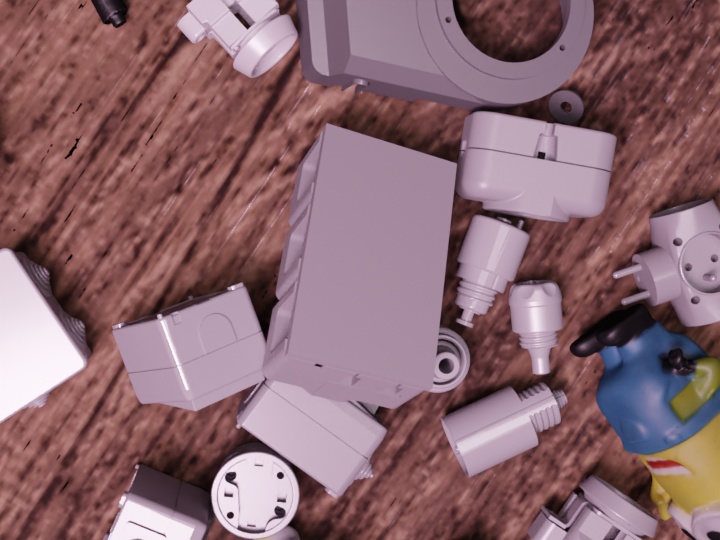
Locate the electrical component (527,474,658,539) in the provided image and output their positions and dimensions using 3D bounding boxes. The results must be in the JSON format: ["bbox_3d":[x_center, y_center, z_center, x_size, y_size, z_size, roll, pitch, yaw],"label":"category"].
[{"bbox_3d":[0.160,0.174,0.714,0.078,0.058,0.057,34,91,-6],"label":"electrical component"}]

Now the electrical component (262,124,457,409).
[{"bbox_3d":[0.000,0.000,0.658,0.089,0.062,0.150,15,65,-15],"label":"electrical component"}]

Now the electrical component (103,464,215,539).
[{"bbox_3d":[-0.126,0.168,0.665,0.061,0.096,0.061,24,90,-7],"label":"electrical component"}]

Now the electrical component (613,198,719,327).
[{"bbox_3d":[0.209,0.001,0.719,0.079,0.044,0.077,-18,94,-5],"label":"electrical component"}]

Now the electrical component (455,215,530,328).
[{"bbox_3d":[0.082,0.000,0.708,0.040,0.040,0.078,21,90,-6],"label":"electrical component"}]

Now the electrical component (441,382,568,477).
[{"bbox_3d":[0.099,0.100,0.712,0.081,0.043,0.043,-24,94,-4],"label":"electrical component"}]

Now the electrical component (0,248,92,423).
[{"bbox_3d":[-0.228,0.045,0.674,0.100,0.048,0.099,-33,95,-4],"label":"electrical component"}]

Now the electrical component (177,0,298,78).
[{"bbox_3d":[-0.073,-0.157,0.685,0.066,0.048,0.055,-42,88,-3],"label":"electrical component"}]

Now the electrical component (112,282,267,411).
[{"bbox_3d":[-0.107,0.051,0.668,0.062,0.096,0.061,-22,95,-33],"label":"electrical component"}]

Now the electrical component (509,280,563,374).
[{"bbox_3d":[0.118,0.038,0.716,0.035,0.035,0.061,-6,96,-5],"label":"electrical component"}]

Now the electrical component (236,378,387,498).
[{"bbox_3d":[-0.024,0.097,0.690,0.096,0.062,0.061,37,88,-6],"label":"electrical component"}]

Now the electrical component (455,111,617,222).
[{"bbox_3d":[0.113,-0.065,0.702,0.095,0.054,0.059,9,91,-6],"label":"electrical component"}]

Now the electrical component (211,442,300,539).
[{"bbox_3d":[-0.067,0.140,0.695,0.055,0.047,0.055,0,92,-5],"label":"electrical component"}]

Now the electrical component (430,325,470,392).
[{"bbox_3d":[0.050,0.058,0.696,0.043,0.062,0.043,0,92,-6],"label":"electrical component"}]
